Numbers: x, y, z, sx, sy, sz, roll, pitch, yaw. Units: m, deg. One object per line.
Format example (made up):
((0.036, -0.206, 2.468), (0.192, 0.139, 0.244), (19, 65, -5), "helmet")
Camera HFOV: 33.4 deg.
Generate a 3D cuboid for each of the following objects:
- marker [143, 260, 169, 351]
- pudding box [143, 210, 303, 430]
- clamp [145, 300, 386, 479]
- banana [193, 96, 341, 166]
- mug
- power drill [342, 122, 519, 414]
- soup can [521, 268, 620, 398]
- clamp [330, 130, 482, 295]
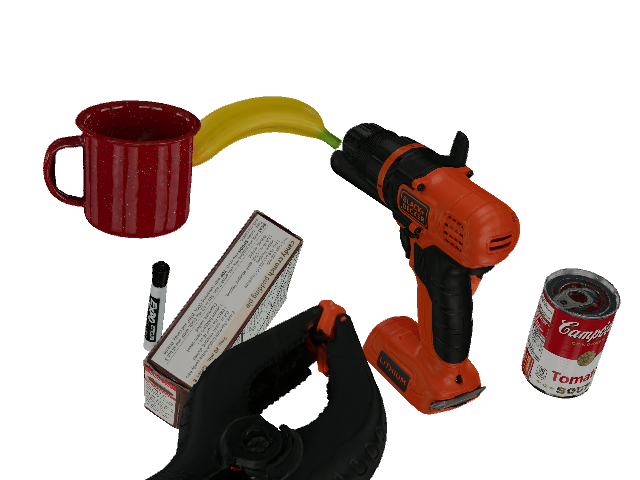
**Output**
((-0.178, 0.072, 1.161), (0.020, 0.121, 0.020), (8, 36, -6), "marker")
((-0.057, 0.049, 0.618), (0.039, 0.113, 0.090), (30, -25, 6), "pudding box")
((-0.016, 0.092, 0.387), (0.120, 0.039, 0.171), (25, 49, 17), "clamp")
((-0.067, -0.116, 1.093), (0.197, 0.037, 0.070), (-12, 51, -36), "banana")
((-0.151, -0.053, 0.812), (0.117, 0.081, 0.093), (-4, 28, -20), "mug")
((0.070, 0.020, 0.795), (0.057, 0.188, 0.185), (-16, 34, -24), "power drill")
((0.227, 0.086, 0.977), (0.068, 0.102, 0.068), (5, 37, -4), "soup can")
((0.107, -0.030, 1.122), (0.164, 0.210, 0.036), (-6, -36, -15), "clamp")
